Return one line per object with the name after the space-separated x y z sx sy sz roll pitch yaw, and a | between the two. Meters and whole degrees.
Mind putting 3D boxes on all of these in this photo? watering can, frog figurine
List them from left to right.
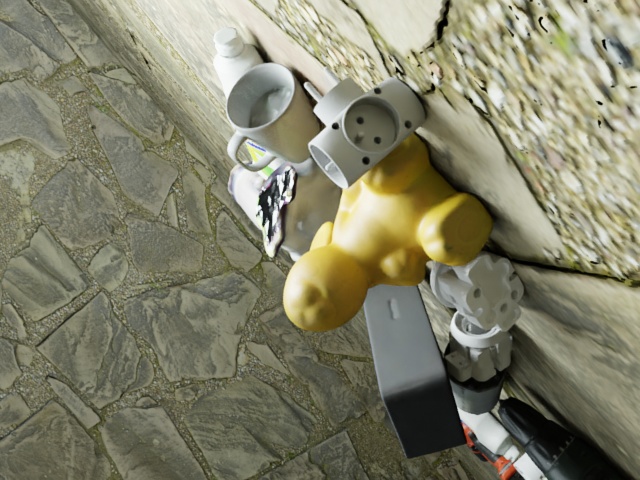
-0.106 -0.085 1.051 0.227 0.104 0.341 45 172 30 | watering can
0.002 -0.034 0.677 0.159 0.138 0.123 8 178 -33 | frog figurine
